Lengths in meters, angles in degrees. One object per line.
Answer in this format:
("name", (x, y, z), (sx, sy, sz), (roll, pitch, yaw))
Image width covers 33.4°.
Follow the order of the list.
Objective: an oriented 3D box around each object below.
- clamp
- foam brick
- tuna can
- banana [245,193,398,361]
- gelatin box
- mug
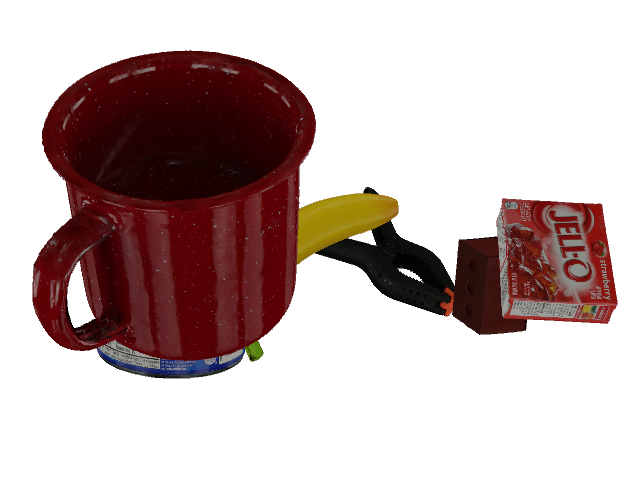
("clamp", (0.066, 0.019, 1.237), (0.164, 0.036, 0.210), (-20, 50, -38))
("foam brick", (0.157, 0.041, 0.978), (0.051, 0.078, 0.053), (-6, 20, -23))
("tuna can", (-0.084, 0.048, 0.605), (0.086, 0.034, 0.086), (4, 14, -1))
("banana", (-0.018, 0.013, 0.840), (0.197, 0.069, 0.037), (-46, -6, -32))
("gelatin box", (0.163, 0.013, 0.743), (0.073, 0.089, 0.030), (3, -37, 1))
("mug", (-0.056, -0.004, 0.384), (0.093, 0.081, 0.117), (24, 46, 23))
